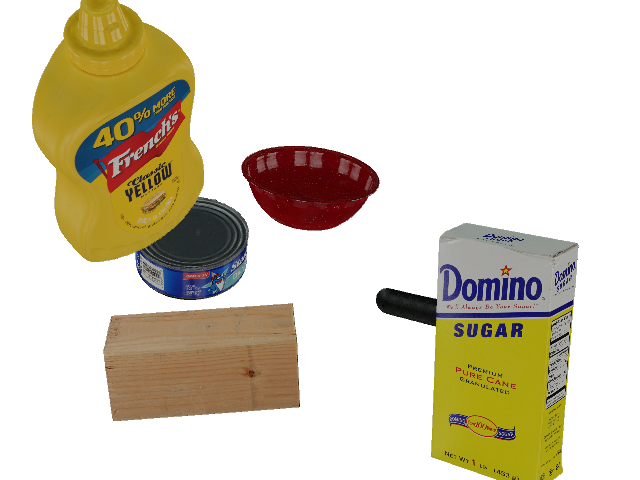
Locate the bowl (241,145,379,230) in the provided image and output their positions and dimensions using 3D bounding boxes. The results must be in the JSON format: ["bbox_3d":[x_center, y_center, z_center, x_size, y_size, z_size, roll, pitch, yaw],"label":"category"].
[{"bbox_3d":[-0.015,-0.056,1.246,0.162,0.055,0.162,6,27,-3],"label":"bowl"}]

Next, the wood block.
[{"bbox_3d":[-0.129,0.135,1.189,0.206,0.091,0.090,-3,24,-3],"label":"wood block"}]

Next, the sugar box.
[{"bbox_3d":[0.129,0.082,0.765,0.093,0.176,0.048,11,21,37],"label":"sugar box"}]

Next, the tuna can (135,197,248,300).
[{"bbox_3d":[-0.098,0.006,0.807,0.086,0.034,0.086,3,39,-3],"label":"tuna can"}]

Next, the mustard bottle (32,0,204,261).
[{"bbox_3d":[-0.114,-0.068,0.606,0.096,0.058,0.192,-35,-24,-22],"label":"mustard bottle"}]

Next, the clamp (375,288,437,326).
[{"bbox_3d":[0.153,0.071,1.041,0.172,0.039,0.120,26,38,32],"label":"clamp"}]
